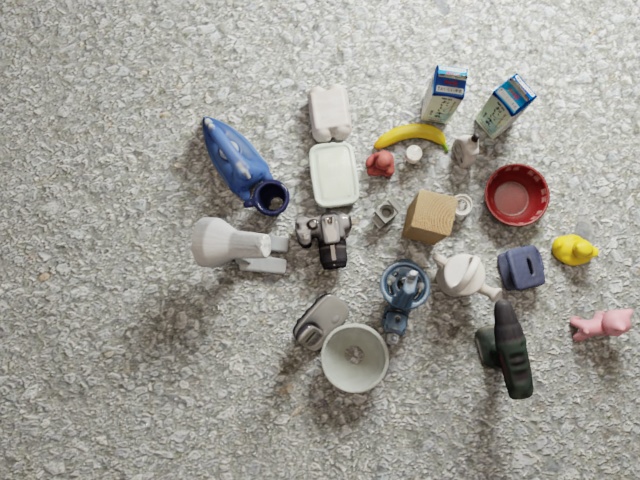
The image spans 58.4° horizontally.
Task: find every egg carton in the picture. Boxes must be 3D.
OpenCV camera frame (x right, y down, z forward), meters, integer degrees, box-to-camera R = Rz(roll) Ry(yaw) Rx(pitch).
[{"bbox_3d":[0.026,-0.328,1.481,0.107,0.069,0.150,-9,84,1],"label":"egg carton"}]

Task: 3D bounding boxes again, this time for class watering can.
[{"bbox_3d":[0.349,0.085,1.365,0.172,0.194,0.101,12,84,3],"label":"watering can"}]

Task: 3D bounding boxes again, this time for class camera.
[{"bbox_3d":[0.013,0.005,1.431,0.143,0.101,0.137,-7,84,1],"label":"camera"}]

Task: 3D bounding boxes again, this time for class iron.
[{"bbox_3d":[-0.233,-0.230,1.443,0.118,0.141,0.258,-38,84,-2],"label":"iron"}]

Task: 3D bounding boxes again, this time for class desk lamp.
[{"bbox_3d":[-0.186,0.016,1.379,0.203,0.213,0.118,5,84,3],"label":"desk lamp"}]

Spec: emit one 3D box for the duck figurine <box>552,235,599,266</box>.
[{"bbox_3d":[0.635,0.022,1.417,0.104,0.086,0.077,15,85,3],"label":"duck figurine"}]

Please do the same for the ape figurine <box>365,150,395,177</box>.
[{"bbox_3d":[0.158,-0.195,1.452,0.078,0.092,0.076,43,87,6],"label":"ape figurine"}]

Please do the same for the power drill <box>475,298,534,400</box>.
[{"bbox_3d":[0.428,0.250,1.338,0.075,0.208,0.230,-15,84,1],"label":"power drill"}]

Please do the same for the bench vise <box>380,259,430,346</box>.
[{"bbox_3d":[0.206,0.143,1.350,0.121,0.220,0.207,-5,84,2],"label":"bench vise"}]

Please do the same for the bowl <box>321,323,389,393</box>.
[{"bbox_3d":[0.085,0.289,1.412,0.167,0.075,0.167,0,84,2],"label":"bowl"}]

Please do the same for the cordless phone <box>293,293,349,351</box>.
[{"bbox_3d":[-0.001,0.197,1.369,0.094,0.185,0.147,38,87,6],"label":"cordless phone"}]

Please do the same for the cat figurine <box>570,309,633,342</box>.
[{"bbox_3d":[0.686,0.206,1.380,0.128,0.118,0.067,-16,84,0],"label":"cat figurine"}]

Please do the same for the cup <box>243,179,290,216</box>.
[{"bbox_3d":[-0.131,-0.096,1.449,0.117,0.095,0.092,-16,84,0],"label":"cup"}]

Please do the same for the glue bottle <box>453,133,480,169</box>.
[{"bbox_3d":[0.367,-0.231,1.408,0.037,0.173,0.078,-17,83,0],"label":"glue bottle"}]

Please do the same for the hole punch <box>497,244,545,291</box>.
[{"bbox_3d":[0.503,0.067,1.414,0.101,0.091,0.109,-14,84,1],"label":"hole punch"}]
